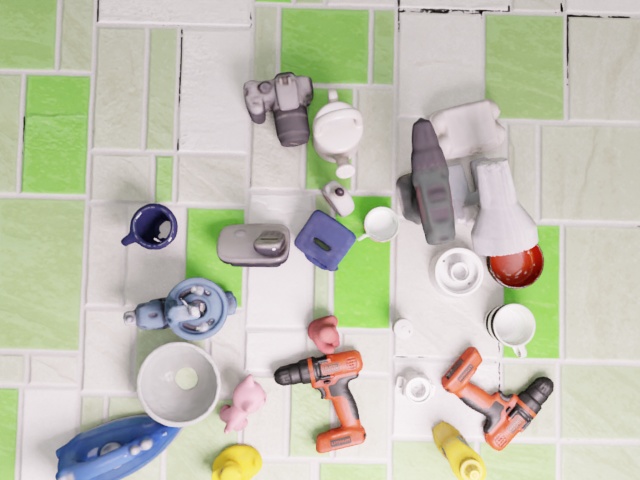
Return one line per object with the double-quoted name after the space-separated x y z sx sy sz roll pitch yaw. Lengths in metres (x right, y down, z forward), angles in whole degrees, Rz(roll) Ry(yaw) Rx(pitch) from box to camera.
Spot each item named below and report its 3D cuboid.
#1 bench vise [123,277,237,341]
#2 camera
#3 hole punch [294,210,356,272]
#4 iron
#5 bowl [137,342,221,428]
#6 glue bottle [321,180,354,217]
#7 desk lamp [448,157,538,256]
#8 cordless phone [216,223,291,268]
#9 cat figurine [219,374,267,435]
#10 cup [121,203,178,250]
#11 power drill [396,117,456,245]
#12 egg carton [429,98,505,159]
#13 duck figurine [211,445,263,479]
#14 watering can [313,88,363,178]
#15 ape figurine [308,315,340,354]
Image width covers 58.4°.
-0.270 0.148 1.086 0.207 0.219 0.121 -26 87 -1 "bench vise"
-0.078 -0.262 1.168 0.143 0.101 0.137 -9 87 -1 "camera"
0.011 0.004 1.160 0.108 0.091 0.101 35 87 2 "hole punch"
-0.394 0.414 1.110 0.258 0.141 0.119 -23 87 -1 "iron"
-0.276 0.284 1.151 0.167 0.074 0.167 0 87 0 "bowl"
0.036 -0.087 1.123 0.037 0.173 0.078 -42 88 -2 "glue bottle"
0.324 -0.070 1.104 0.118 0.213 0.203 -14 87 -1 "desk lamp"
-0.133 0.008 1.111 0.147 0.185 0.094 -3 87 0 "cordless phone"
-0.151 0.326 1.129 0.067 0.117 0.128 34 87 2 "cat figurine"
-0.336 -0.017 1.156 0.118 0.095 0.092 -29 87 -2 "cup"
0.202 -0.102 1.108 0.075 0.208 0.230 -13 87 -1 "power drill"
0.304 -0.228 1.184 0.150 0.069 0.107 -15 87 -1 "egg carton"
-0.168 0.457 1.138 0.104 0.086 0.077 -15 87 -1 "duck figurine"
0.038 -0.211 1.119 0.101 0.194 0.173 -31 87 -2 "watering can"
0.012 0.188 1.150 0.076 0.092 0.078 27 87 1 "ape figurine"
